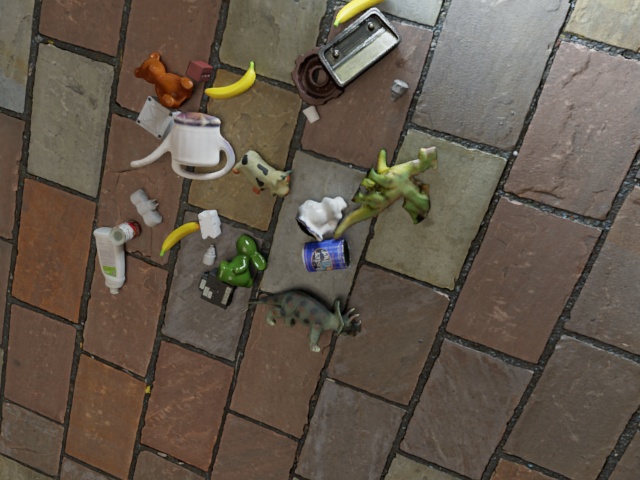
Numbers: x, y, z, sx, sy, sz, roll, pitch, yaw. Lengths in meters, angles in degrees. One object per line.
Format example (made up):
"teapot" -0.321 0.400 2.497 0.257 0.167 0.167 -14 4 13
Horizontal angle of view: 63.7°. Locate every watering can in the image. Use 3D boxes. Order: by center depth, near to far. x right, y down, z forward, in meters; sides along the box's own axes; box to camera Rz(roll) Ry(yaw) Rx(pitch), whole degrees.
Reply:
"watering can" -0.455 -0.315 1.711 0.347 0.105 0.221 6 108 -3

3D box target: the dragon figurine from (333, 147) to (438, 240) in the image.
"dragon figurine" 0.230 -0.127 1.613 0.242 0.124 0.404 27 111 -3

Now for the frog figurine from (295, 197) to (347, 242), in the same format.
"frog figurine" 0.005 -0.085 1.691 0.138 0.121 0.161 40 75 9
